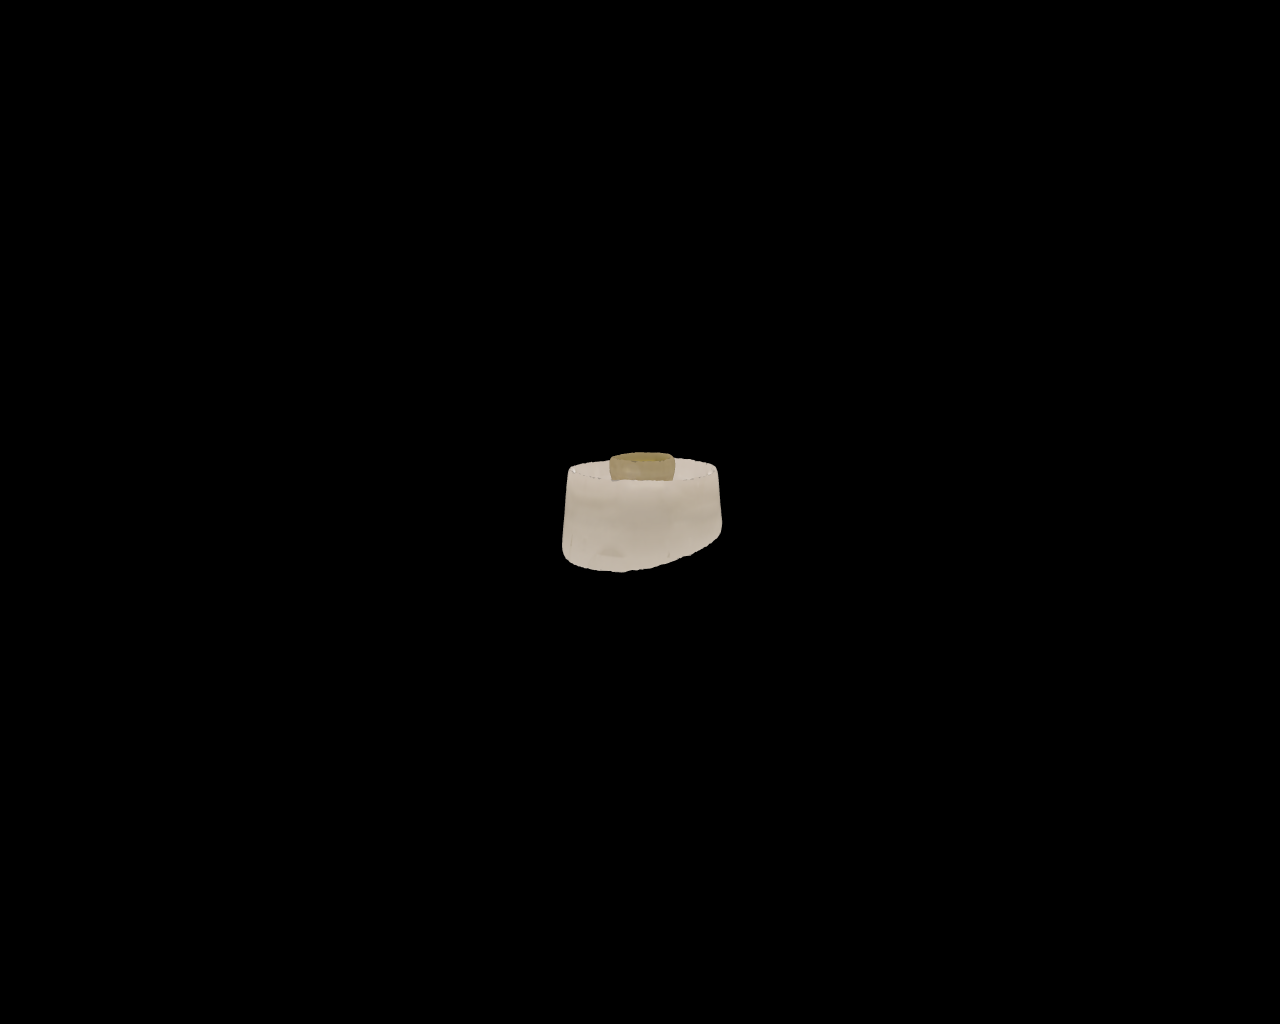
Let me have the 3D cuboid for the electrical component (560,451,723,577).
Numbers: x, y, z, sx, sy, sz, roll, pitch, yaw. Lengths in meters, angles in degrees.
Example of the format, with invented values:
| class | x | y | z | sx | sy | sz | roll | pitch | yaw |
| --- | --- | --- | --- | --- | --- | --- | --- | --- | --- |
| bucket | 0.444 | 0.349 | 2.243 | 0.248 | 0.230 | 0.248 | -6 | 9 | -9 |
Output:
| class | x | y | z | sx | sy | sz | roll | pitch | yaw |
| --- | --- | --- | --- | --- | --- | --- | --- | --- | --- |
| electrical component | 0.001 | -0.003 | 0.650 | 0.099 | 0.064 | 0.099 | 0 | 11 | 0 |
